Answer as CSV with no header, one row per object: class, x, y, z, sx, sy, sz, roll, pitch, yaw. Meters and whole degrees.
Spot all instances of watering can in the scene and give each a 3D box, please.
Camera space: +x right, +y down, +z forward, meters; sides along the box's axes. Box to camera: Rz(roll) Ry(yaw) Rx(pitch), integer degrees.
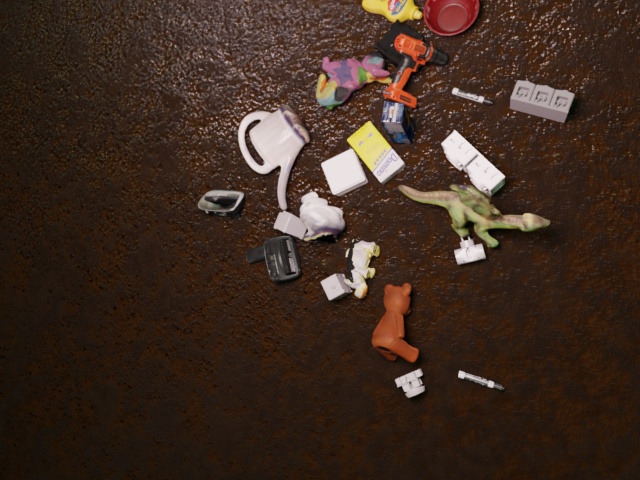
watering can,-0.125,-0.283,1.637,0.223,0.103,0.352,-35,72,11

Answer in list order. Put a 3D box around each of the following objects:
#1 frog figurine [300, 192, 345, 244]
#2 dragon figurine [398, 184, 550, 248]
frog figurine,0.005,-0.079,1.563,0.137,0.121,0.162,-3,71,-14
dragon figurine,0.385,-0.099,1.351,0.412,0.239,0.123,23,77,17
